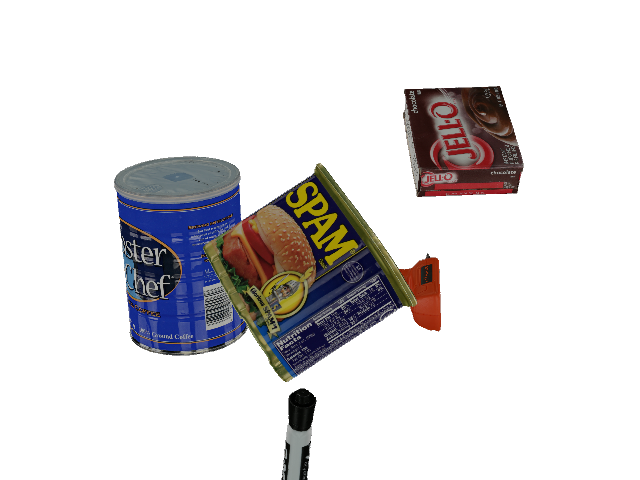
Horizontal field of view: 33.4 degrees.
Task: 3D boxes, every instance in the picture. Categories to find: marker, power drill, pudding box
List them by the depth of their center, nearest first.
[{"bbox_3d":[-0.017,0.152,0.745,0.020,0.121,0.020,4,32,-3],"label":"marker"},{"bbox_3d":[0.123,-0.089,0.944,0.090,0.039,0.113,-2,44,-4],"label":"pudding box"},{"bbox_3d":[0.046,0.069,1.237,0.188,0.057,0.184,0,27,7],"label":"power drill"}]

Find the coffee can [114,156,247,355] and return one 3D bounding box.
[{"bbox_3d":[-0.115,0.011,0.896,0.103,0.140,0.103,-1,22,0],"label":"coffee can"}]

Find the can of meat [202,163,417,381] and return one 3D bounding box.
[{"bbox_3d":[-0.009,0.017,0.593,0.084,0.057,0.102,-33,43,-1],"label":"can of meat"}]
